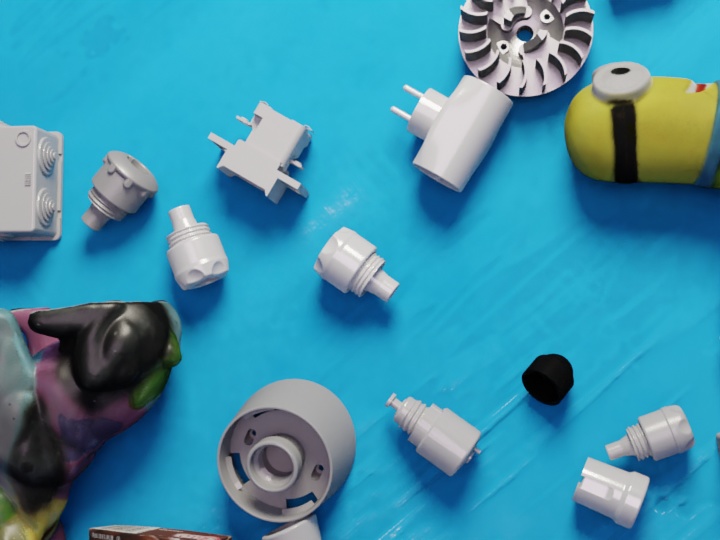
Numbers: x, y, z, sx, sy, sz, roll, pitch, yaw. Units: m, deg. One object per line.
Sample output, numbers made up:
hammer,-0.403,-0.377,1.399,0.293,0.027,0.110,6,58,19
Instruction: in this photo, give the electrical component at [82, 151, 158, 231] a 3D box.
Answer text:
electrical component,-0.193,-0.059,0.844,0.048,0.048,0.062,43,100,8

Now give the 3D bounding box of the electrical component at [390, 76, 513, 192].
electrical component,0.062,-0.111,0.811,0.079,0.044,0.077,31,91,8

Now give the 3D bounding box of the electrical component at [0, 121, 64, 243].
electrical component,-0.287,-0.069,0.854,0.100,0.048,0.099,0,87,8

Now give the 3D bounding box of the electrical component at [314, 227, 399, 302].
electrical component,0.000,0.000,0.814,0.062,0.043,0.043,35,92,7

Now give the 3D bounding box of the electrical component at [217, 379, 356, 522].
electrical component,-0.057,0.138,0.816,0.099,0.064,0.099,2,100,13

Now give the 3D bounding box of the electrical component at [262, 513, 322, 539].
electrical component,-0.043,0.217,0.807,0.045,0.045,0.055,-25,84,6

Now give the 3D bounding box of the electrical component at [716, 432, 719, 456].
electrical component,0.291,0.114,0.767,0.066,0.047,0.076,-10,84,8

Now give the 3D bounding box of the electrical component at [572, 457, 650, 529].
electrical component,0.182,0.161,0.784,0.046,0.040,0.040,21,90,15

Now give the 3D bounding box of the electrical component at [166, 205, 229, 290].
electrical component,-0.130,-0.019,0.833,0.043,0.043,0.062,-23,83,6

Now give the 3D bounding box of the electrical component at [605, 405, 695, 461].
electrical component,0.210,0.123,0.784,0.061,0.035,0.035,-22,84,8

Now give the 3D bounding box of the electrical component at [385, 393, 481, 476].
electrical component,0.054,0.119,0.802,0.078,0.040,0.040,35,92,8

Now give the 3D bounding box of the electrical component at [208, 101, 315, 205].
electrical component,-0.071,-0.091,0.830,0.081,0.042,0.063,30,89,8
